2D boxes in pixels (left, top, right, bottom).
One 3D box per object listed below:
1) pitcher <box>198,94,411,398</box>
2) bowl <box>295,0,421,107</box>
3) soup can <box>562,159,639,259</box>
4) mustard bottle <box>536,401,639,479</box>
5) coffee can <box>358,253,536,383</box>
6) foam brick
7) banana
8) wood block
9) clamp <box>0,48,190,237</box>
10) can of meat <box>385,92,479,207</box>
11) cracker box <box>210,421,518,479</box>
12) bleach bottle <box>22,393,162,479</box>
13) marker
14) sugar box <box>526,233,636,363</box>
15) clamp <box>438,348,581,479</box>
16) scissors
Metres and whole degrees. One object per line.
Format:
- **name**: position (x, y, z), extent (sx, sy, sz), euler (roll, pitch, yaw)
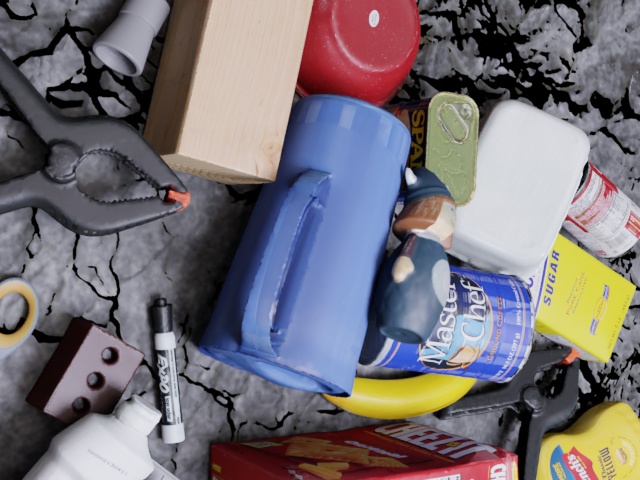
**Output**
- **pitcher**: position (-0.006, 0.001, 0.896), extent (0.144, 0.149, 0.243), euler (24, 75, -29)
- **bowl**: position (0.036, -0.194, 0.966), extent (0.161, 0.055, 0.162), euler (0, 90, -31)
- **soup can**: position (0.281, -0.033, 1.106), extent (0.102, 0.069, 0.068), euler (36, 73, -27)
- **mustard bottle**: position (0.256, 0.242, 1.100), extent (0.191, 0.058, 0.096), euler (-19, 93, -29)
- **coffee can**: position (0.109, 0.072, 0.971), extent (0.140, 0.103, 0.103), euler (10, 86, -20)
- **foam brick**: position (-0.184, 0.108, 0.840), extent (0.053, 0.051, 0.078), euler (35, 73, -26)
- **banana**: position (0.091, 0.134, 1.017), extent (0.197, 0.037, 0.070), euler (-20, 72, -32)
- **wood block**: position (-0.073, -0.157, 0.882), extent (0.090, 0.090, 0.206), euler (15, 84, -30)
- **clamp**: position (-0.206, -0.050, 0.813), extent (0.210, 0.036, 0.164), euler (23, 82, -12)
- **can of meat**: position (0.098, -0.081, 0.987), extent (0.057, 0.084, 0.102), euler (3, 89, -31)
- **cracker box**: position (0.036, 0.208, 0.908), extent (0.213, 0.164, 0.072), euler (-2, 93, -31)
- **bleach bottle**: position (-0.197, 0.229, 0.795), extent (0.102, 0.068, 0.251), euler (38, 86, -25)
- **marker**: position (-0.128, 0.109, 0.893), extent (0.020, 0.020, 0.121), euler (-7, 94, -31)
- **sugar box**: position (0.241, 0.048, 1.096), extent (0.176, 0.048, 0.093), euler (31, 75, -29)
- **clamp**: position (0.197, 0.161, 1.069), extent (0.120, 0.039, 0.171), euler (42, 57, -3)
- **scissors**: position (-0.256, 0.114, 0.819), extent (0.096, 0.016, 0.202), euler (-9, 95, -30)
